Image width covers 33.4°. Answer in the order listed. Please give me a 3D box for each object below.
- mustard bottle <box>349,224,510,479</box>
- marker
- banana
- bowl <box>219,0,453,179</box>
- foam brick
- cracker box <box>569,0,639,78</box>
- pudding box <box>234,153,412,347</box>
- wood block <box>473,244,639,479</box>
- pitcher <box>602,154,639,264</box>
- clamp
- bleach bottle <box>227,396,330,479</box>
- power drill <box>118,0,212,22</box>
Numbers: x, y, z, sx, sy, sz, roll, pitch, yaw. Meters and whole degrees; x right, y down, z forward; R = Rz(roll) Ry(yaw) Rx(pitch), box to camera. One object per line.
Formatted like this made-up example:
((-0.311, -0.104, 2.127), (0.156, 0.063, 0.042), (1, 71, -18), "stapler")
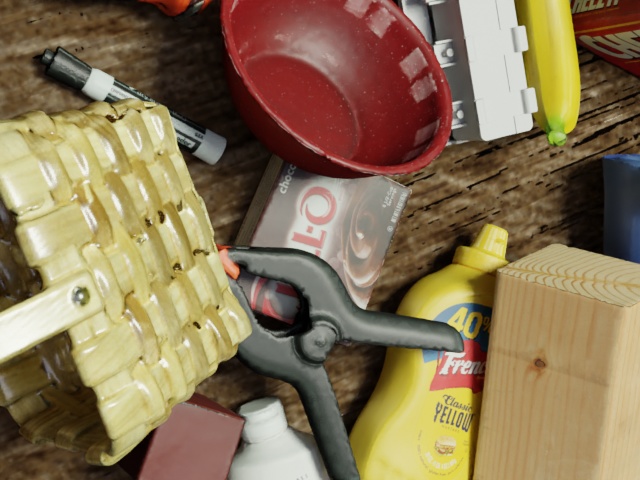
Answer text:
((0.087, 0.081, 0.721), (0.096, 0.058, 0.191), (23, 85, -30), "mustard bottle")
((-0.112, -0.081, 0.640), (0.121, 0.020, 0.020), (28, 83, -23), "marker")
((0.154, -0.155, 0.725), (0.037, 0.069, 0.198), (-7, 82, 2), "banana")
((0.001, -0.094, 0.646), (0.162, 0.055, 0.162), (19, 51, -25), "bowl")
((-0.087, 0.117, 0.637), (0.053, 0.078, 0.051), (22, 84, -24), "foam brick")
((0.298, -0.135, 0.736), (0.213, 0.164, 0.072), (23, 83, -24), "cracker box")
((-0.004, 0.001, 0.684), (0.090, 0.039, 0.113), (23, 85, -23), "pudding box")
((0.164, 0.119, 0.704), (0.090, 0.091, 0.206), (-18, 117, -50), "wood block")
((0.271, 0.056, 0.771), (0.149, 0.145, 0.243), (-1, 99, -12), "pitcher")
((-0.005, 0.070, 0.649), (0.171, 0.039, 0.120), (31, 80, -14), "clamp")
((0.004, 0.219, 0.696), (0.102, 0.068, 0.251), (-21, 100, -21), "bleach bottle")
((-0.150, -0.199, 0.594), (0.187, 0.057, 0.184), (0, 93, -22), "power drill")
